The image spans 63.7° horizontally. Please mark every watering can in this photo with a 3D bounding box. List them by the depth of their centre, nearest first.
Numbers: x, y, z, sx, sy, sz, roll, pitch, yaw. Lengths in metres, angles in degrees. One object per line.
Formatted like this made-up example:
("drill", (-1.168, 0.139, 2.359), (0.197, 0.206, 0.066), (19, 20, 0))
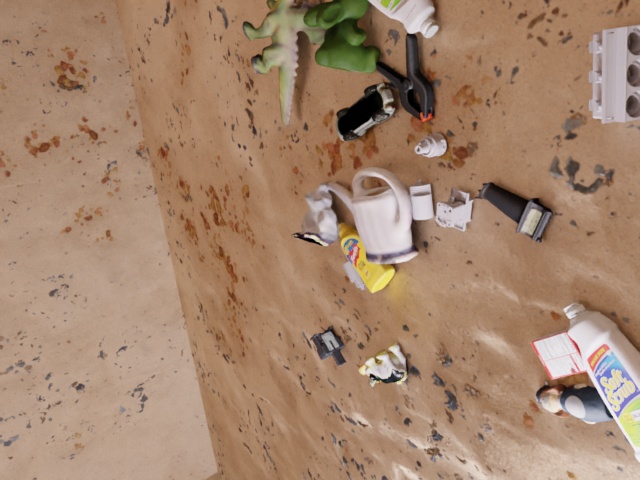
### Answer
("watering can", (0.120, -0.057, 1.200), (0.104, 0.223, 0.347), (-18, 9, -21))

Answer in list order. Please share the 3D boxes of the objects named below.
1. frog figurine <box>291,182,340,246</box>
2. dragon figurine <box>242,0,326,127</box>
("frog figurine", (0.004, -0.070, 1.385), (0.122, 0.161, 0.136), (21, -11, -13))
("dragon figurine", (-0.058, -0.485, 1.262), (0.243, 0.404, 0.124), (7, 30, 46))
